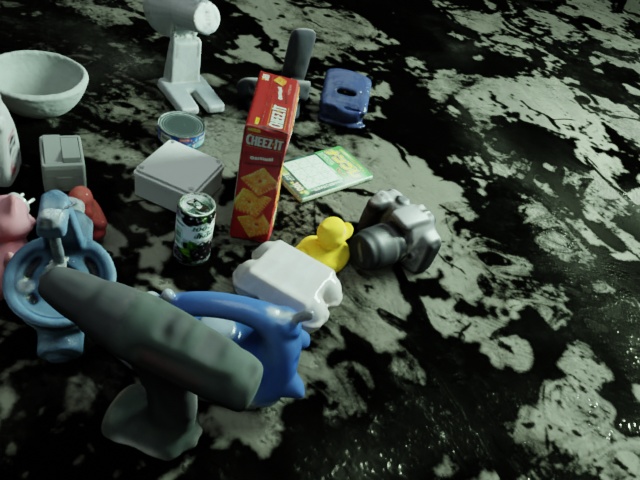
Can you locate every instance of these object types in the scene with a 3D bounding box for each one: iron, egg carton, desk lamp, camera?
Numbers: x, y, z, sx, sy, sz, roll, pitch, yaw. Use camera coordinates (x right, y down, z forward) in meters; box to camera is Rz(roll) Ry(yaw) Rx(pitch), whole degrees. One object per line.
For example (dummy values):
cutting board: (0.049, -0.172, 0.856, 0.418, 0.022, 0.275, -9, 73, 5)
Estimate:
iron: (-0.133, 0.109, 0.692, 0.258, 0.141, 0.118, 12, 42, -7)
egg carton: (-0.045, 0.066, 0.821, 0.150, 0.069, 0.107, 28, 43, 12)
desk lamp: (-0.259, -0.390, 1.125, 0.118, 0.213, 0.202, -18, 52, -33)
camera: (0.110, -0.015, 0.936, 0.137, 0.101, 0.143, -18, 53, -33)

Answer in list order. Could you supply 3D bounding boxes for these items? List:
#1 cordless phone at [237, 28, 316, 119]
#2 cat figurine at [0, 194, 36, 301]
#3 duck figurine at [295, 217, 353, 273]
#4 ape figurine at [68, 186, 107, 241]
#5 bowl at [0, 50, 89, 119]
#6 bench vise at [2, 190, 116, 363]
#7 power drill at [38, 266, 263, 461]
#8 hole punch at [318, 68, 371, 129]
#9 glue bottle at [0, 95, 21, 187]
cordless phone: (-0.086, -0.347, 1.160, 0.148, 0.185, 0.094, -6, 47, -23)
cat figurine: (-0.401, -0.003, 0.739, 0.067, 0.118, 0.127, -8, 48, -25)
duck figurine: (0.008, 0.003, 0.894, 0.105, 0.086, 0.077, -17, 52, -32)
ape figurine: (-0.342, -0.037, 0.814, 0.078, 0.092, 0.076, 16, 42, -2)
bowl: (-0.499, -0.264, 1.015, 0.167, 0.075, 0.167, 10, 43, -9)
bench vise: (-0.316, 0.009, 0.678, 0.122, 0.220, 0.207, -13, 50, -29)
power drill: (-0.178, 0.138, 0.597, 0.229, 0.208, 0.075, 19, 42, 2)
hole punch: (0.055, -0.305, 1.232, 0.109, 0.091, 0.101, 12, 42, -6)
glue bottle: (-0.475, -0.166, 0.845, 0.037, 0.173, 0.078, 2, 44, -17)
